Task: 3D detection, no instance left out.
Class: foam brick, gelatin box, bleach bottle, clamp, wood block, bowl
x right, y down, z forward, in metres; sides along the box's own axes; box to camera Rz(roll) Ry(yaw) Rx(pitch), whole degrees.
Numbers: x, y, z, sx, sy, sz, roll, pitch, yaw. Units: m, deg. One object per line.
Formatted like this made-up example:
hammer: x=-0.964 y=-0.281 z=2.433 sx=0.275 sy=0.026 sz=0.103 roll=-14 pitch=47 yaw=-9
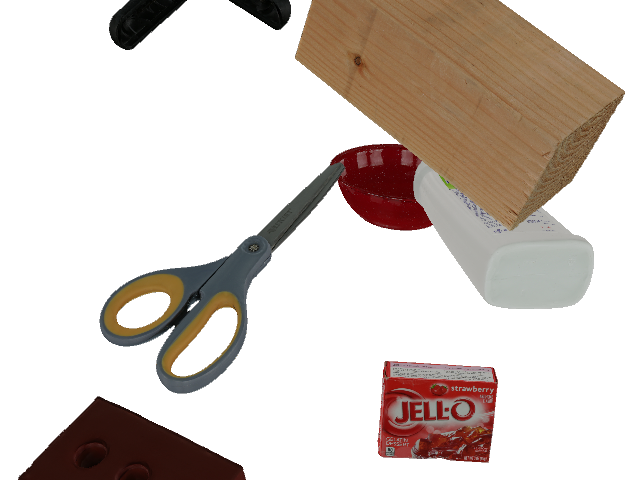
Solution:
foam brick: x=-0.073 y=0.111 z=0.434 sx=0.078 sy=0.051 sz=0.052 roll=20 pitch=45 yaw=25
gelatin box: x=0.092 y=0.136 z=0.842 sx=0.089 sy=0.073 sz=0.030 roll=3 pitch=22 yaw=2
bleach bottle: x=0.155 y=-0.026 z=1.001 sx=0.102 sy=0.068 sz=0.251 roll=-1 pitch=27 yaw=-14
clamp: x=-0.074 y=-0.189 z=0.754 sx=0.120 sy=0.039 sz=0.171 roll=3 pitch=45 yaw=4
wood block: x=0.093 y=-0.116 z=0.751 sx=0.206 sy=0.091 sz=0.090 roll=41 pitch=50 yaw=18
bowl: x=0.089 y=-0.055 z=1.191 sx=0.162 sy=0.055 sz=0.162 roll=3 pitch=26 yaw=-2

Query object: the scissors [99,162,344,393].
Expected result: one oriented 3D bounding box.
scissors: x=-0.061 y=0.009 z=0.652 sx=0.096 sy=0.016 sz=0.201 roll=12 pitch=47 yaw=15
